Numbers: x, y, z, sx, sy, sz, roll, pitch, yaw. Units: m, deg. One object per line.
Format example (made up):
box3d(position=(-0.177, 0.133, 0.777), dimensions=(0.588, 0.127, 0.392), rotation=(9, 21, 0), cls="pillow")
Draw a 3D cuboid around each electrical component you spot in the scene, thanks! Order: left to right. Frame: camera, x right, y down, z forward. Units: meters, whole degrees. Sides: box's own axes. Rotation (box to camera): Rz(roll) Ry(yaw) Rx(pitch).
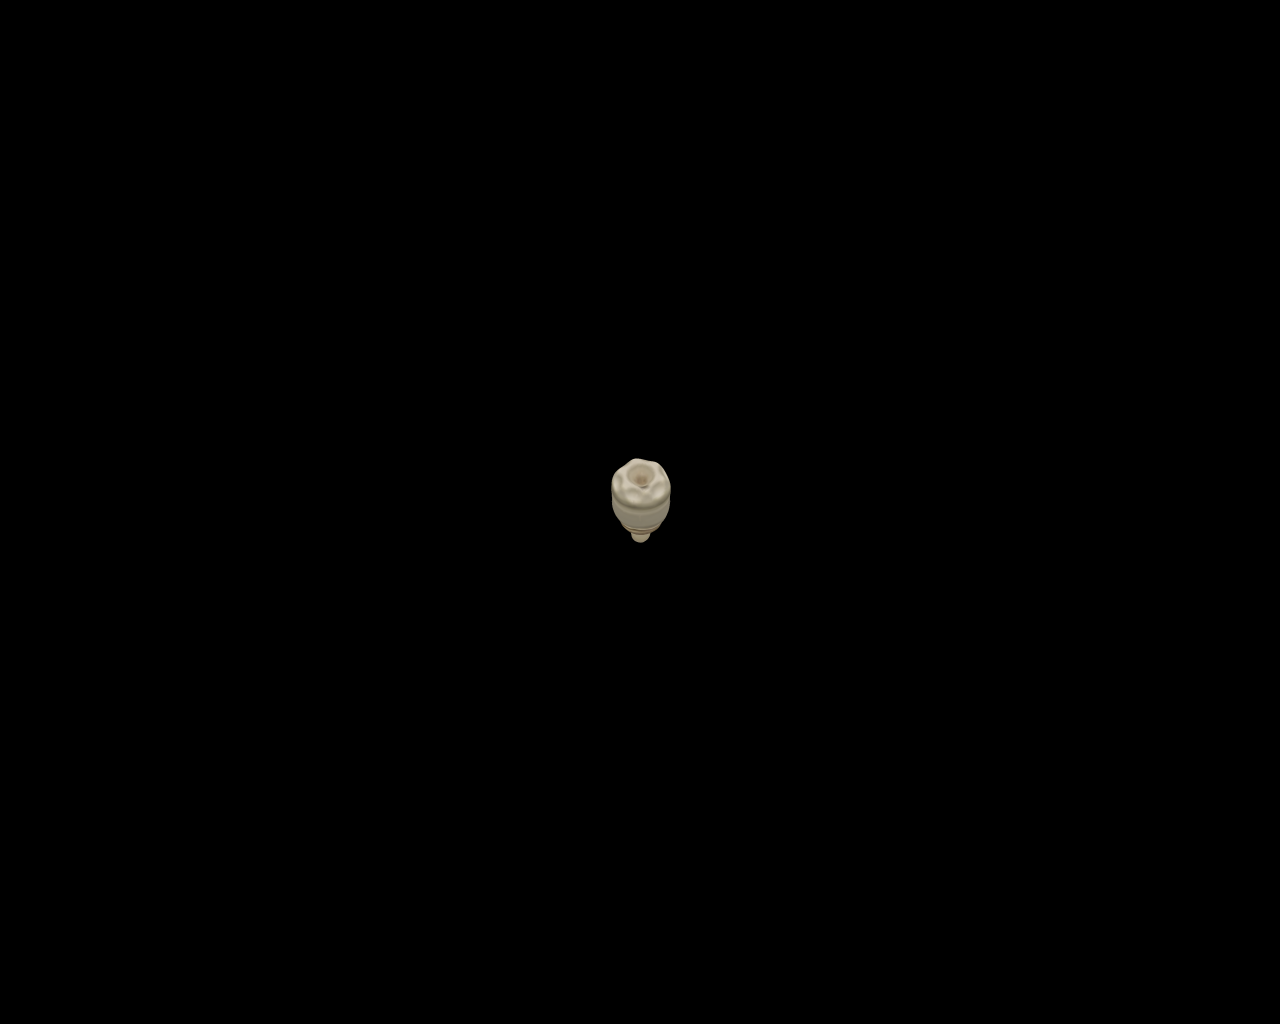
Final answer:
box3d(position=(0.001, -0.003, 0.650), dimensions=(0.035, 0.035, 0.061), rotation=(0, -41, 0), cls="electrical component")
